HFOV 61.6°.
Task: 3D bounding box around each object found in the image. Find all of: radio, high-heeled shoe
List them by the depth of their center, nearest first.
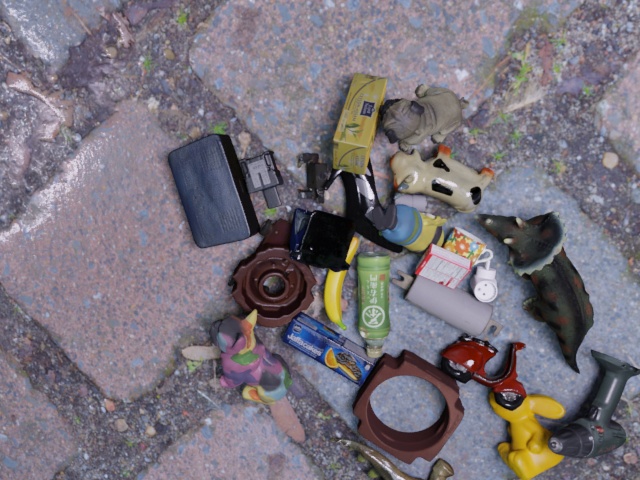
[{"bbox_3d":[0.111,-0.096,1.116,0.248,0.086,0.145,43,70,-18],"label":"high-heeled shoe"},{"bbox_3d":[-0.228,-0.101,1.154,0.131,0.073,0.229,-16,94,12],"label":"radio"}]

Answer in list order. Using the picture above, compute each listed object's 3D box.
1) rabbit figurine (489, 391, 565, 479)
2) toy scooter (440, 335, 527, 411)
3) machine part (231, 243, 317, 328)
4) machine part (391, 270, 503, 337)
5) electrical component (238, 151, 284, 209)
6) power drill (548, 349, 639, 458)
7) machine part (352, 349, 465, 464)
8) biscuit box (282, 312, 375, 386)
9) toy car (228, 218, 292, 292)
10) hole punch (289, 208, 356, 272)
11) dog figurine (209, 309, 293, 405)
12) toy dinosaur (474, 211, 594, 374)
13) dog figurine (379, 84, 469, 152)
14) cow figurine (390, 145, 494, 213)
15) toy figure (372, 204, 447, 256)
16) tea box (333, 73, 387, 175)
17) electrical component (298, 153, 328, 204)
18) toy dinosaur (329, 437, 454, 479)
[{"bbox_3d":[0.424,0.377,1.104,0.162,0.122,0.173,-32,74,10],"label":"rabbit figurine"},{"bbox_3d":[0.349,0.250,1.108,0.184,0.075,0.135,27,79,21],"label":"toy scooter"},{"bbox_3d":[-0.097,0.092,1.131,0.179,0.056,0.179,-2,108,-7],"label":"machine part"},{"bbox_3d":[0.263,0.128,1.105,0.243,0.079,0.079,28,102,5],"label":"machine part"},{"bbox_3d":[-0.119,-0.124,1.144,0.075,0.048,0.119,-13,95,12],"label":"electrical component"},{"bbox_3d":[0.540,0.324,1.043,0.232,0.086,0.207,20,83,-36],"label":"power drill"},{"bbox_3d":[0.187,0.353,1.150,0.201,0.087,0.201,31,101,3],"label":"machine part"},{"bbox_3d":[0.019,0.235,1.171,0.203,0.059,0.062,29,102,4],"label":"biscuit box"},{"bbox_3d":[-0.121,0.043,1.167,0.089,0.053,0.202,29,102,-12],"label":"toy car"},{"bbox_3d":[-0.002,-0.003,1.098,0.142,0.092,0.115,15,95,-31],"label":"hole punch"},{"bbox_3d":[-0.140,0.239,1.119,0.192,0.108,0.219,23,141,6],"label":"dog figurine"},{"bbox_3d":[0.446,0.099,1.013,0.131,0.192,0.404,-29,92,14],"label":"toy dinosaur"},{"bbox_3d":[0.200,-0.234,1.001,0.172,0.190,0.121,-32,93,11],"label":"dog figurine"},{"bbox_3d":[0.227,-0.117,1.055,0.195,0.085,0.127,27,76,3],"label":"cow figurine"},{"bbox_3d":[0.174,-0.021,1.056,0.082,0.180,0.089,30,103,43],"label":"toy figure"},{"bbox_3d":[0.077,-0.223,1.032,0.068,0.098,0.169,12,66,7],"label":"tea box"},{"bbox_3d":[-0.017,-0.130,1.118,0.045,0.078,0.102,-5,105,-18],"label":"electrical component"},{"bbox_3d":[0.222,0.581,1.173,0.198,0.105,0.471,-42,86,16],"label":"toy dinosaur"}]
